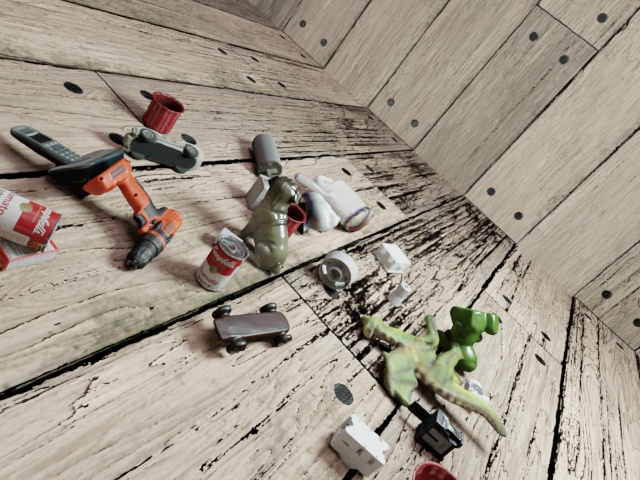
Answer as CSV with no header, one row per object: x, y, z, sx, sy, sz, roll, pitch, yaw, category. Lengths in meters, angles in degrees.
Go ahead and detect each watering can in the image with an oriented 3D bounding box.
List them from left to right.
0.051,-0.124,1.633,0.226,0.103,0.348,48,18,17,watering can

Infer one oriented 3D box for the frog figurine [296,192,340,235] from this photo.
0.005,-0.075,1.500,0.159,0.121,0.139,2,23,-35,frog figurine

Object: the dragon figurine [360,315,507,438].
0.243,0.324,1.216,0.244,0.119,0.417,-14,53,-38,dragon figurine
